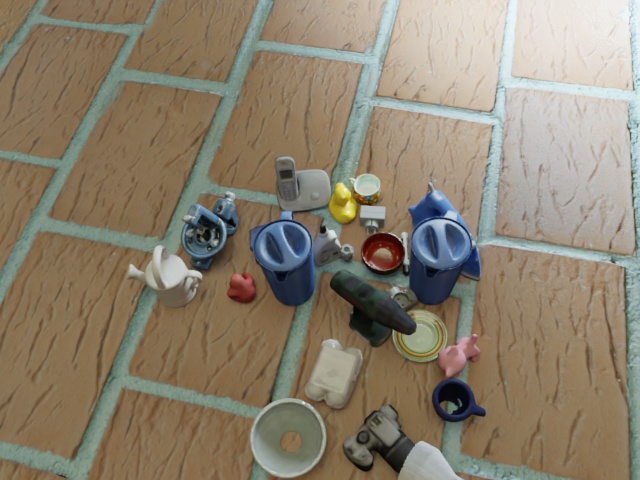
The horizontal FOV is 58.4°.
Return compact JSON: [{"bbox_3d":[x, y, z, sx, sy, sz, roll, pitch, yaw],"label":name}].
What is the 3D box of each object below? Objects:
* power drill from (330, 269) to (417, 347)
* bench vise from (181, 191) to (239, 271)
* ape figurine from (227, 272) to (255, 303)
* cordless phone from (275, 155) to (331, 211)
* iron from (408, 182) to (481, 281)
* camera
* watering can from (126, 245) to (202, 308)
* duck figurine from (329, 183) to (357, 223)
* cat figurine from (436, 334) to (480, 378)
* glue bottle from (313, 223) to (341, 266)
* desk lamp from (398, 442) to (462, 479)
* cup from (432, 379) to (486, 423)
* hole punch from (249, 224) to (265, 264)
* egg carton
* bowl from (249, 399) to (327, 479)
[{"bbox_3d":[0.122,0.168,1.316,0.229,0.208,0.076,37,70,21],"label":"power drill"},{"bbox_3d":[-0.292,-0.051,1.453,0.121,0.220,0.207,5,62,6],"label":"bench vise"},{"bbox_3d":[-0.200,0.114,1.431,0.078,0.092,0.076,-31,64,-13],"label":"ape figurine"},{"bbox_3d":[-0.048,-0.160,1.517,0.147,0.185,0.094,-10,61,-2],"label":"cordless phone"},{"bbox_3d":[0.335,-0.026,1.447,0.119,0.141,0.257,-29,64,-12],"label":"iron"},{"bbox_3d":[0.140,0.445,1.227,0.143,0.101,0.136,-40,66,-17],"label":"camera"},{"bbox_3d":[-0.382,0.087,1.399,0.173,0.194,0.100,-20,62,-7],"label":"watering can"},{"bbox_3d":[0.061,-0.104,1.537,0.077,0.086,0.104,-10,61,-2],"label":"duck figurine"},{"bbox_3d":[0.314,0.263,1.305,0.128,0.118,0.067,-38,66,-16],"label":"cat figurine"},{"bbox_3d":[0.013,0.005,1.431,0.078,0.173,0.037,-22,62,-8],"label":"glue bottle"},{"bbox_3d":[0.250,0.502,1.125,0.202,0.214,0.118,27,67,17],"label":"desk lamp"},{"bbox_3d":[0.302,0.367,1.263,0.117,0.095,0.092,20,65,14],"label":"cup"},{"bbox_3d":[-0.133,-0.001,1.490,0.108,0.091,0.101,-11,61,-2],"label":"hole punch"},{"bbox_3d":[0.034,0.309,1.325,0.107,0.069,0.150,16,64,12],"label":"egg carton"},{"bbox_3d":[-0.066,0.439,1.258,0.167,0.075,0.167,-1,62,3],"label":"bowl"}]
